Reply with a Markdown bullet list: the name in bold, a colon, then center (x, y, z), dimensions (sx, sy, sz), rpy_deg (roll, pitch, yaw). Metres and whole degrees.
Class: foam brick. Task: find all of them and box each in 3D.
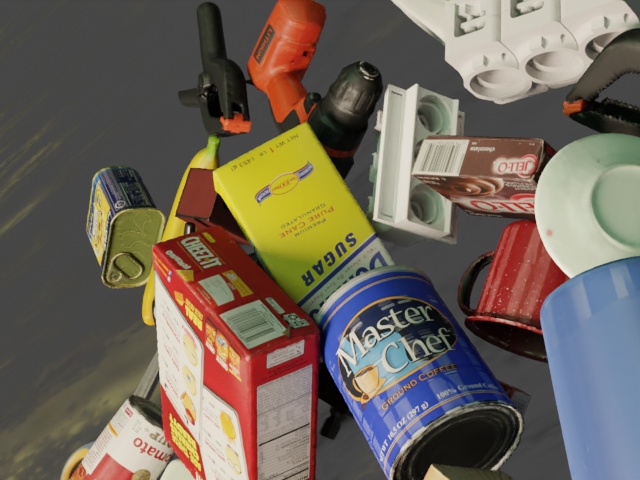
- **foam brick**: center (-0.091, -0.031, 1.028), dimensions (0.051, 0.078, 0.053), rpy_deg (8, 77, 41)

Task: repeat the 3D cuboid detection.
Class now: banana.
- **banana**: center (-0.140, -0.010, 1.073), dimensions (0.037, 0.069, 0.198), rpy_deg (17, 87, 7)

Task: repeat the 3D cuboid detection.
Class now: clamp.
- **clamp**: center (-0.111, -0.152, 1.100), dimensions (0.120, 0.039, 0.171), rpy_deg (107, 153, -42)
- **clamp**: center (0.263, -0.099, 0.747), dimensions (0.036, 0.164, 0.210), rpy_deg (-33, 12, -32)

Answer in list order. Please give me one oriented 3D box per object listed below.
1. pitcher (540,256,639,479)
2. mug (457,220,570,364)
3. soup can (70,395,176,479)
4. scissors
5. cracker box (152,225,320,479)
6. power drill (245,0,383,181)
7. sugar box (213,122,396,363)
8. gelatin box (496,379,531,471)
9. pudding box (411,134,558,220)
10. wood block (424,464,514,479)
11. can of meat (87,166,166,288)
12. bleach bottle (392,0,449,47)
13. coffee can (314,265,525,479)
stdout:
- **pitcher**: center (0.207, 0.141, 0.636), dimensions (0.149, 0.144, 0.243), rpy_deg (-26, 59, 29)
- **mug**: center (0.152, 0.037, 0.778), dimensions (0.117, 0.093, 0.081), rpy_deg (5, 69, 47)
- **soup can**: center (-0.179, 0.205, 0.996), dimensions (0.069, 0.068, 0.102), rpy_deg (35, 89, 44)
- **scissors**: center (-0.209, 0.187, 1.072), dimensions (0.096, 0.016, 0.201), rpy_deg (5, 74, 41)
- **cracker box**: center (-0.068, 0.121, 0.865), dimensions (0.164, 0.072, 0.214), rpy_deg (42, 141, 44)
- **power drill**: center (-0.010, -0.137, 0.982), dimensions (0.185, 0.057, 0.188), rpy_deg (-57, 35, 41)
- **sugar box**: center (-0.006, 0.001, 0.869), dimensions (0.093, 0.048, 0.176), rpy_deg (-30, 74, -8)
- **gelatin box**: center (0.107, 0.143, 0.807), dimensions (0.073, 0.030, 0.089), rpy_deg (20, 84, 45)
- **pudding box**: center (0.142, -0.046, 0.823), dimensions (0.114, 0.089, 0.039), rpy_deg (9, 75, 44)
- **wood block**: center (0.083, 0.264, 0.711), dimensions (0.090, 0.090, 0.206), rpy_deg (35, 102, 45)
- **can of meat**: center (-0.206, -0.015, 1.116), dimensions (0.084, 0.057, 0.102), rpy_deg (56, 140, 44)
- **bleach bottle**: center (0.176, -0.279, 0.922), dimensions (0.251, 0.068, 0.103), rpy_deg (-49, 48, 9)
- **coffee can**: center (0.067, 0.101, 0.768), dimensions (0.103, 0.102, 0.140), rpy_deg (-46, 46, 16)
